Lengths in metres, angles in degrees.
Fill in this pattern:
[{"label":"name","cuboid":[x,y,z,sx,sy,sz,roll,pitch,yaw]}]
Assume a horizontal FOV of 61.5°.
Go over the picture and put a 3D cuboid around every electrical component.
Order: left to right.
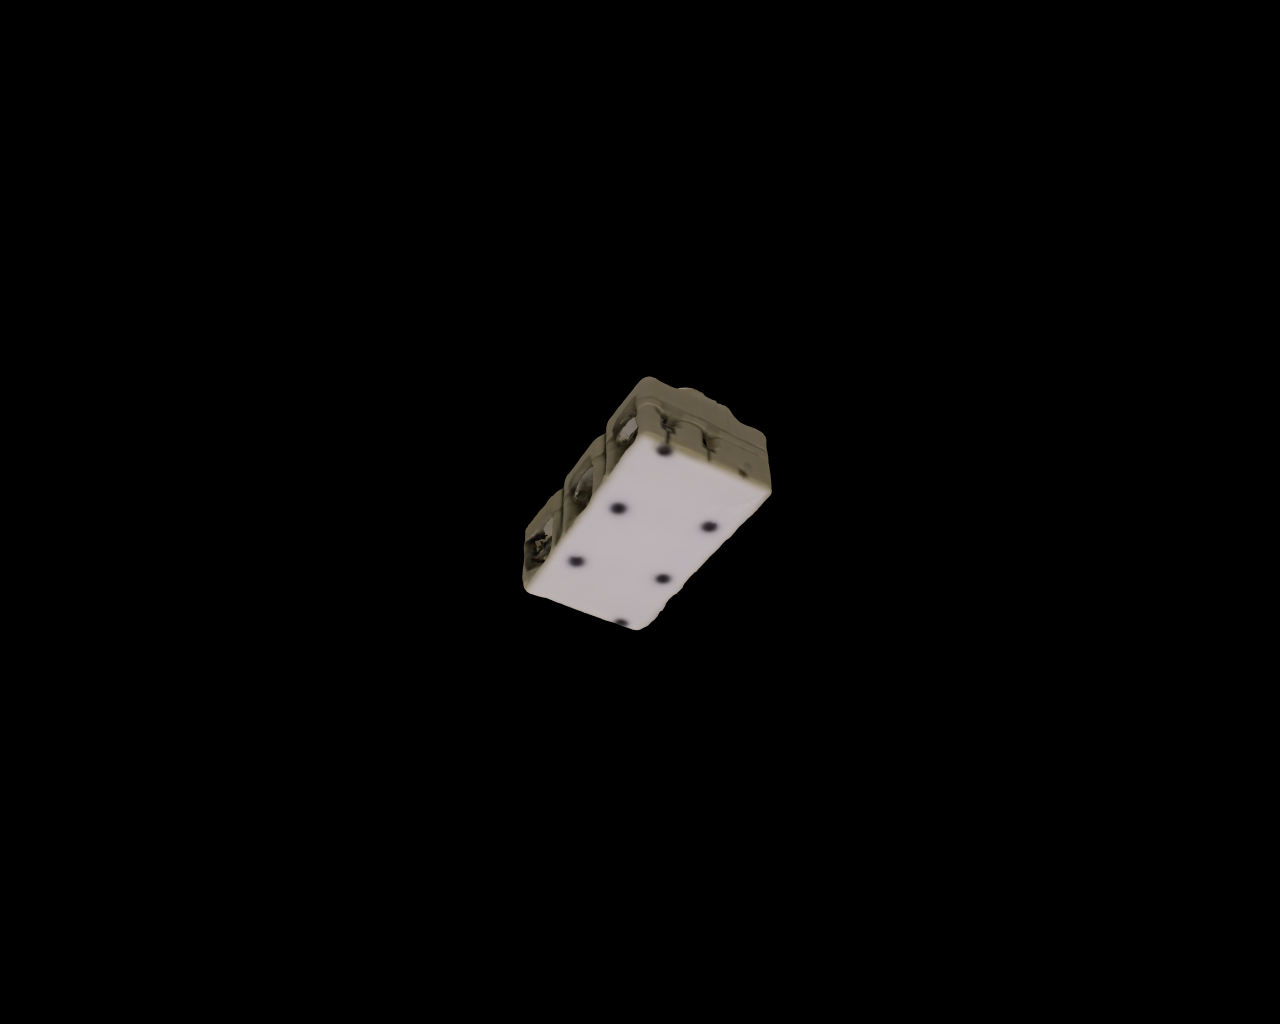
[{"label":"electrical component","cuboid":[0.001,-0.003,0.650,0.089,0.062,0.150,24,-50,-22]}]
